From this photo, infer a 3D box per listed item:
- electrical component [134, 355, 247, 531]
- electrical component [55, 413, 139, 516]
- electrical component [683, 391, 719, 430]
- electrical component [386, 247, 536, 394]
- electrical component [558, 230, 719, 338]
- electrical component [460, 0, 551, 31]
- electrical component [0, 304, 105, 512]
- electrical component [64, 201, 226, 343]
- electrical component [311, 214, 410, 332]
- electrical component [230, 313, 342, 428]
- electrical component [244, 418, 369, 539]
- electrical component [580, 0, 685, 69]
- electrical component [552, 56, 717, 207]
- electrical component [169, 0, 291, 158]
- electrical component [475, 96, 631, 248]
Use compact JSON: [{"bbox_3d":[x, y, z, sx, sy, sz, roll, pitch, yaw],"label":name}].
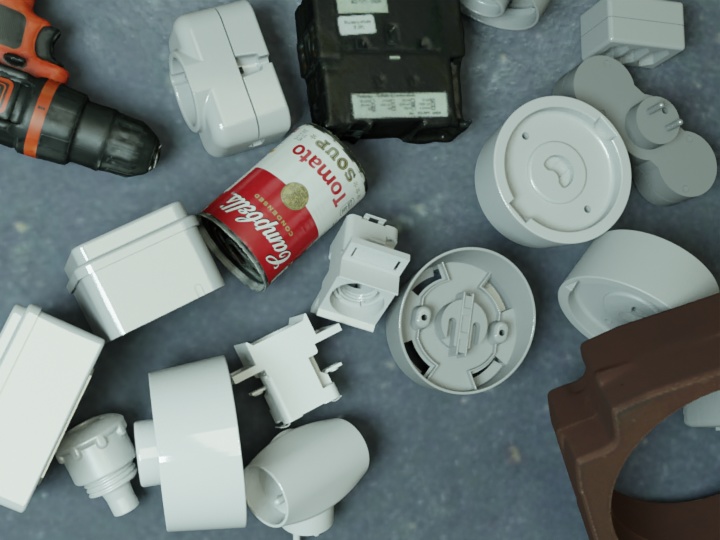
[{"bbox_3d":[-0.108,0.110,0.670,0.060,0.108,0.108,-7,83,-11],"label":"electrical component"},{"bbox_3d":[-0.162,0.125,0.683,0.048,0.048,0.062,-27,98,-19],"label":"electrical component"},{"bbox_3d":[0.282,0.085,0.810,0.062,0.061,0.096,4,80,-16],"label":"electrical component"},{"bbox_3d":[0.069,0.038,0.753,0.099,0.064,0.099,3,81,-16],"label":"electrical component"},{"bbox_3d":[0.205,0.016,0.777,0.108,0.108,0.060,37,67,-8],"label":"electrical component"},{"bbox_3d":[0.099,-0.223,0.788,0.099,0.099,0.064,28,81,-11],"label":"electrical component"},{"bbox_3d":[-0.204,0.082,0.643,0.056,0.109,0.108,26,75,-14],"label":"electrical component"},{"bbox_3d":[-0.138,0.004,0.672,0.078,0.113,0.057,-27,92,-19],"label":"electrical component"},{"bbox_3d":[0.000,0.000,0.735,0.042,0.081,0.063,17,48,-14],"label":"electrical component"},{"bbox_3d":[-0.048,0.068,0.726,0.081,0.042,0.063,-26,91,-18],"label":"electrical component"},{"bbox_3d":[-0.036,0.148,0.712,0.077,0.044,0.079,-23,124,-43],"label":"electrical component"},{"bbox_3d":[0.212,-0.204,0.843,0.066,0.047,0.076,3,80,-16],"label":"electrical component"},{"bbox_3d":[0.216,-0.108,0.815,0.138,0.074,0.052,40,73,-7],"label":"electrical component"},{"bbox_3d":[-0.093,-0.129,0.737,0.059,0.054,0.095,-19,87,-18],"label":"electrical component"},{"bbox_3d":[0.137,-0.067,0.792,0.108,0.060,0.108,3,81,-16],"label":"electrical component"}]
